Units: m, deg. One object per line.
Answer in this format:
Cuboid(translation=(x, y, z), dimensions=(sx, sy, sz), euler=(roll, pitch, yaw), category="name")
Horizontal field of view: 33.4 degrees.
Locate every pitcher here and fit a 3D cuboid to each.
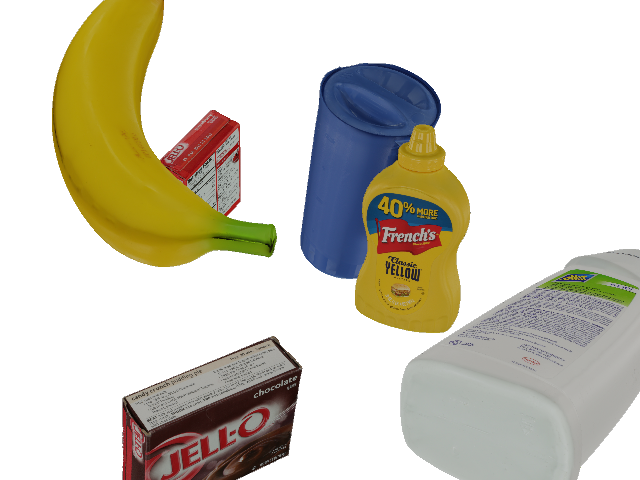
Cuboid(translation=(0.051, -0.065, 1.214), dimensions=(0.145, 0.243, 0.149), euler=(19, 44, 7), category="pitcher")

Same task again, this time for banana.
Cuboid(translation=(-0.080, -0.050, 0.455), dimensions=(0.069, 0.037, 0.198), euler=(-8, 46, -20), category="banana")

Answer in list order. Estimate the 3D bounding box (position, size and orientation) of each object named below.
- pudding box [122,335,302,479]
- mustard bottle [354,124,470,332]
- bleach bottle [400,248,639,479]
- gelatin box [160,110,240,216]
Cuboid(translation=(-0.070, 0.119, 0.680), dimensions=(0.113, 0.090, 0.039), euler=(-22, 50, -30), category="pudding box")
Cuboid(translation=(0.085, -0.013, 0.960), dimensions=(0.096, 0.192, 0.058), euler=(14, 30, 19), category="mustard bottle")
Cuboid(translation=(0.154, 0.058, 0.616), dimensions=(0.103, 0.068, 0.250), euler=(16, 27, 36), category="bleach bottle")
Cuboid(translation=(-0.092, -0.043, 0.813), dimensions=(0.030, 0.089, 0.073), euler=(25, 51, 18), category="gelatin box")
